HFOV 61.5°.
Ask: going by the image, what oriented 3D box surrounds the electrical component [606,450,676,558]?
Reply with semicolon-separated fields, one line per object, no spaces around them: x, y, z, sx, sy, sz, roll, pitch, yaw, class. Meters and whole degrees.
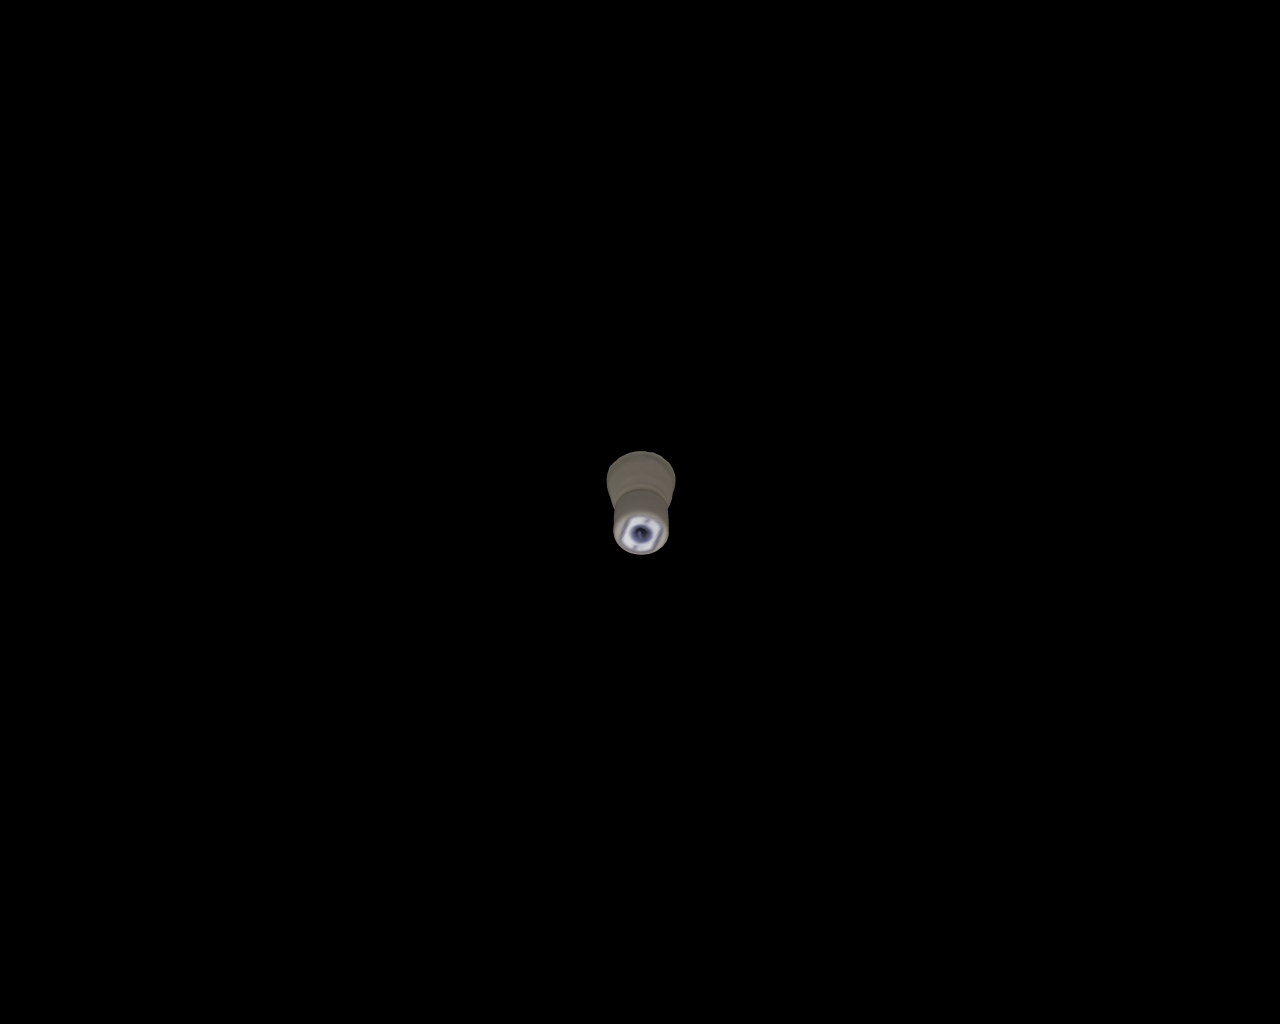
0.001;-0.003;0.650;0.044;0.044;0.065;0;33;0;electrical component
